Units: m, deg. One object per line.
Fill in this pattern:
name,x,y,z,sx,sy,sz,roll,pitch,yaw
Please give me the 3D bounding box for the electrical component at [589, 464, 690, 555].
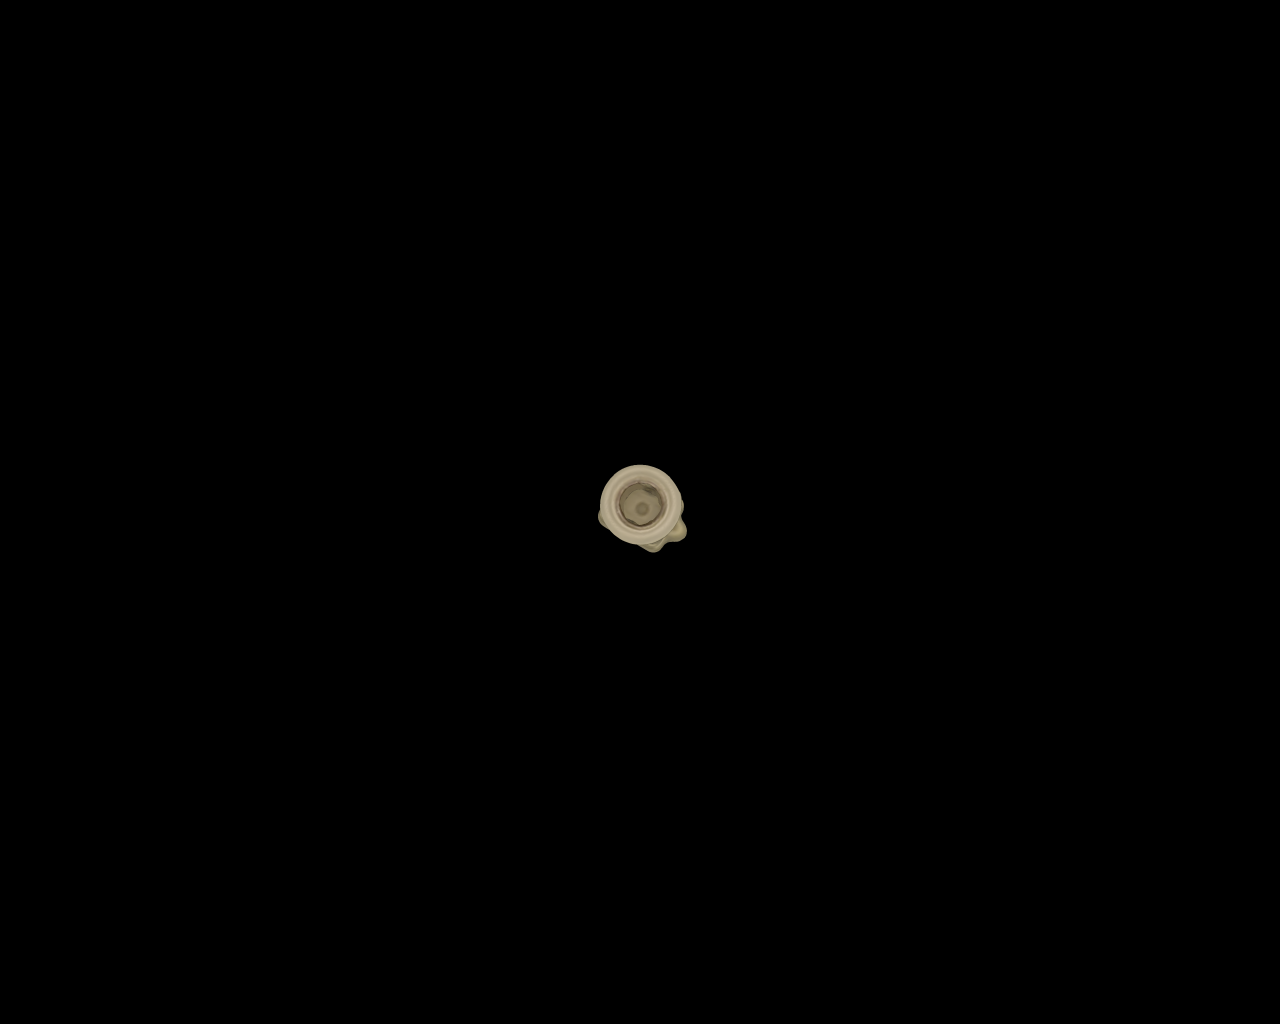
electrical component,0.001,-0.003,0.650,0.066,0.048,0.055,28,-7,4
